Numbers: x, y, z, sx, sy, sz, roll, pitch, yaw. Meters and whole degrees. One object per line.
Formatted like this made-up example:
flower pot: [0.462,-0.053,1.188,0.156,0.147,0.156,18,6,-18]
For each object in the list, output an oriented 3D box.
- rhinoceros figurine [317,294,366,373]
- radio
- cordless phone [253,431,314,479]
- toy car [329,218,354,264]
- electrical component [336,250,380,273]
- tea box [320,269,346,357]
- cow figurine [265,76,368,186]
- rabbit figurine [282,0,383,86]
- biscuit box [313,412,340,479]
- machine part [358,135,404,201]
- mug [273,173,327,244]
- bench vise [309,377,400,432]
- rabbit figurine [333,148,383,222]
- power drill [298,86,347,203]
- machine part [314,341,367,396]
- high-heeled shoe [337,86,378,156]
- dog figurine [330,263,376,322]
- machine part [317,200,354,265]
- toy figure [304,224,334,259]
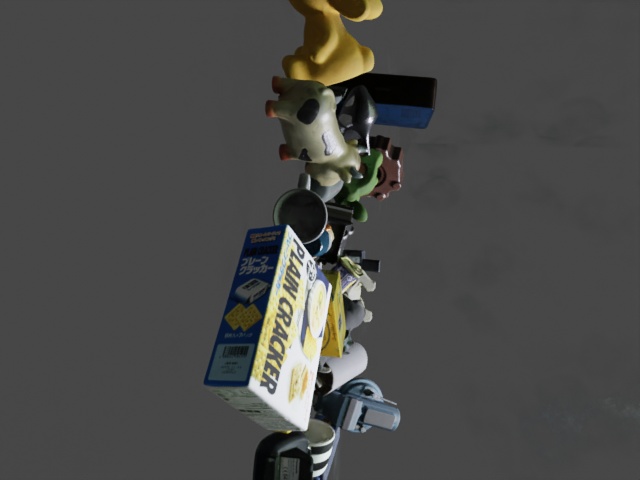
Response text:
rhinoceros figurine: [0.022,0.183,1.050,0.190,0.112,0.073,-43,143,-47]
radio: [0.139,-0.309,1.198,0.131,0.230,0.073,50,49,-79]
cordless phone: [-0.055,0.365,0.867,0.184,0.089,0.146,-78,170,-90]
toy car: [0.047,-0.020,1.269,0.202,0.056,0.073,-67,164,-55]
electrical component: [0.095,0.060,1.364,0.047,0.119,0.074,15,76,-78]
tea box: [-0.010,0.126,0.915,0.169,0.098,0.068,79,18,-47]
cow figurine: [0.001,-0.155,0.813,0.194,0.127,0.085,73,27,-54]
rabbit figurine: [0.006,-0.321,0.796,0.122,0.162,0.173,-46,122,-55]
biscuit box: [-0.001,0.446,1.152,0.202,0.059,0.062,-41,134,-75]
machine part: [0.119,-0.174,1.302,0.179,0.180,0.056,82,20,-46]
mug: [-0.030,-0.046,0.840,0.107,0.081,0.109,84,5,-87]
bench vise: [0.048,0.355,1.181,0.241,0.224,0.128,-174,-88,-71]
rabbit figurine: [0.076,-0.118,1.235,0.170,0.121,0.159,106,-16,-72]
power drill: [0.007,-0.176,0.994,0.232,0.086,0.207,-62,160,-64]
machine part: [0.032,0.263,1.119,0.243,0.079,0.079,-5,98,-61]
high-heeled shoe: [0.056,-0.264,1.107,0.249,0.086,0.145,-126,-161,-58]
dog figurine: [0.061,0.126,1.326,0.190,0.121,0.172,146,-49,-86]
machine part: [0.028,-0.012,1.151,0.039,0.084,0.138,-162,-93,-70]
toy figure: [-0.004,-0.002,1.022,0.064,0.058,0.154,-49,179,14]
